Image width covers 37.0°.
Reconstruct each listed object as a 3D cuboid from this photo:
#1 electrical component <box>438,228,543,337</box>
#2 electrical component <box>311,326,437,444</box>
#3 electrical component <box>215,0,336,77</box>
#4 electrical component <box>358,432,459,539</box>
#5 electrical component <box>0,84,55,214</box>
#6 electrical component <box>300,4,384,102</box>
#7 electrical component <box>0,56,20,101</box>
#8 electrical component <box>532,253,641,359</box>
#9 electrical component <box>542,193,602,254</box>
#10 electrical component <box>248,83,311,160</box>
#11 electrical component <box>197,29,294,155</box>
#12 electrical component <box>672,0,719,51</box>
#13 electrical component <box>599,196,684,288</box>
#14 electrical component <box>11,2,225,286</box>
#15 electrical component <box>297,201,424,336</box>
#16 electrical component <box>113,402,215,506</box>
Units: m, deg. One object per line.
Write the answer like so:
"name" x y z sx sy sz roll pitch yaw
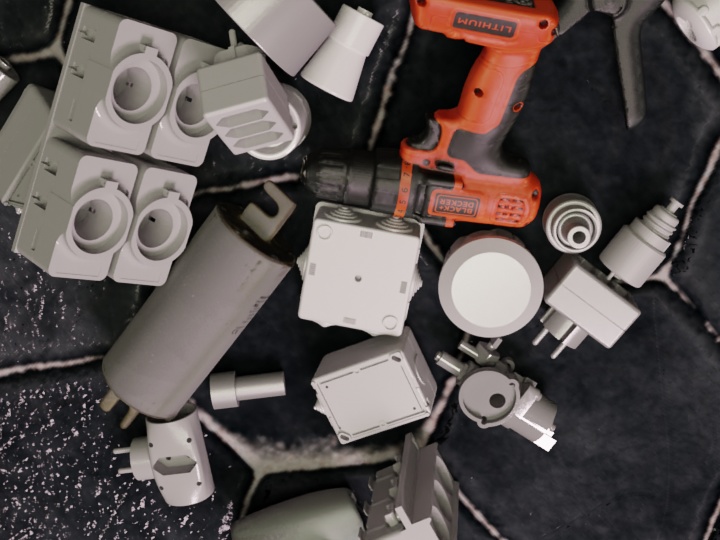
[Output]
"electrical component" 0.102 0.008 0.844 0.080 0.051 0.080 1 107 4
"electrical component" 0.007 0.093 0.875 0.096 0.061 0.061 -21 105 17
"electrical component" -0.063 -0.198 0.765 0.060 0.108 0.108 -42 100 8
"electrical component" 0.041 0.197 0.869 0.063 0.121 0.078 -25 104 14
"electrical component" -0.243 -0.086 0.826 0.096 0.062 0.061 -53 53 18
"electrical component" -0.011 -0.165 0.805 0.044 0.044 0.065 27 102 -5
"electrical component" -0.297 -0.138 0.832 0.065 0.044 0.044 -43 100 10
"electrical component" 0.169 0.036 0.850 0.066 0.047 0.076 36 106 -7
"electrical component" 0.163 -0.033 0.821 0.043 0.062 0.043 1 107 3
"electrical component" -0.067 -0.112 0.820 0.055 0.047 0.055 1 107 4
"electrical component" -0.083 -0.133 0.761 0.047 0.065 0.076 -14 70 9
"electrical component" 0.261 -0.193 0.776 0.062 0.048 0.048 -38 101 7
"electrical component" 0.220 -0.023 0.832 0.040 0.040 0.078 35 106 -7
"electrical component" -0.169 -0.086 0.787 0.060 0.105 0.186 28 103 40
"electrical component" 0.000 0.000 0.850 0.100 0.048 0.099 11 108 1
"electrical component" -0.170 0.158 0.913 0.079 0.043 0.077 -8 106 7
